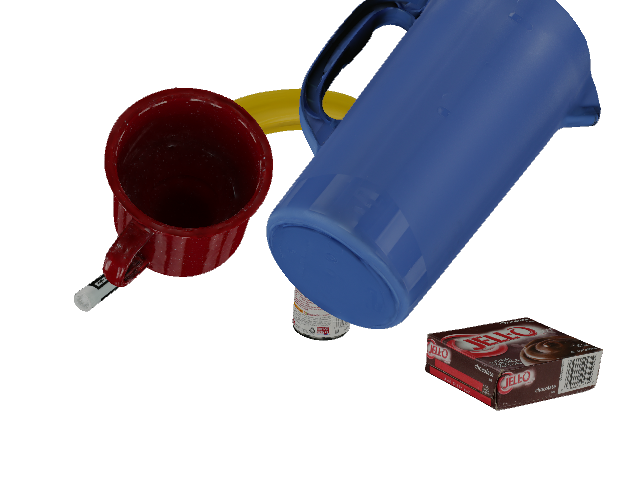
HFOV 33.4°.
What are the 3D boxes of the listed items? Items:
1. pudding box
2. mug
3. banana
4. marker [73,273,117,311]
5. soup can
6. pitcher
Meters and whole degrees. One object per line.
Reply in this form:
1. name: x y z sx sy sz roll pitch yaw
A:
1. pudding box: 0.155 0.097 0.863 0.113 0.039 0.090 -4 17 -33
2. mug: -0.085 -0.020 0.619 0.093 0.117 0.082 32 -25 3
3. banana: -0.026 -0.107 0.957 0.197 0.069 0.037 -1 -42 -19
4. marker: -0.181 0.029 0.976 0.020 0.020 0.121 0 24 28
5. soup can: 0.004 0.053 1.208 0.068 0.102 0.068 3 26 -2
6. pitcher: 0.063 -0.066 0.723 0.149 0.145 0.242 1 45 50
